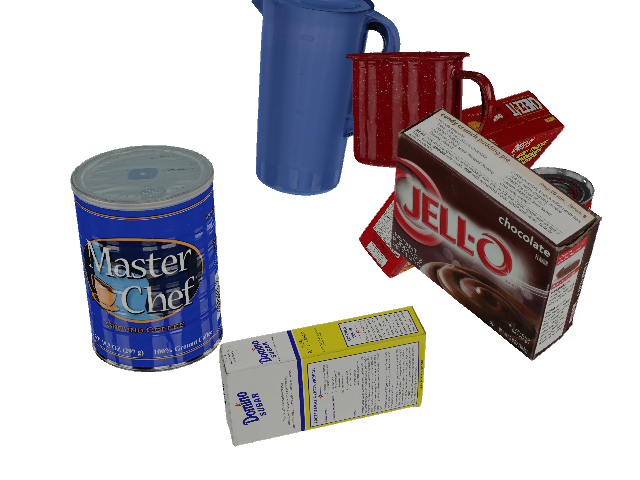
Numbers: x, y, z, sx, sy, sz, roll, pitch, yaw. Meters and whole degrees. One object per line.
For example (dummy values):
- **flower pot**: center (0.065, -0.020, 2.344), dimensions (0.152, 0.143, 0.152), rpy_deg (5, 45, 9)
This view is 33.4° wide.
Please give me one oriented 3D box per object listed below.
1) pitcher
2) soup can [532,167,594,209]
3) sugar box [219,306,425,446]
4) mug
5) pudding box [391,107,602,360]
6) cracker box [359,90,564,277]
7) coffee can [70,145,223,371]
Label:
- **pitcher**: center (-0.005, -0.181, 1.299), dimensions (0.144, 0.243, 0.149), rpy_deg (-6, 28, -25)
- **soup can**: center (0.203, -0.005, 0.953), dimensions (0.068, 0.102, 0.068), rpy_deg (0, 33, 0)
- **sugar box**: center (0.002, 0.118, 0.936), dimensions (0.176, 0.093, 0.048), rpy_deg (-8, 38, -9)
- **mug**: center (0.076, -0.099, 0.797), dimensions (0.117, 0.081, 0.093), rpy_deg (6, 13, 30)
- **pudding box**: center (0.088, -0.004, 0.567), dimensions (0.039, 0.090, 0.114), rpy_deg (-36, 56, -26)
- **cracker box**: center (0.158, -0.066, 1.229), dimensions (0.163, 0.072, 0.214), rpy_deg (-22, -25, -45)
- **coffee can**: center (-0.128, 0.012, 0.801), dimensions (0.103, 0.140, 0.103), rpy_deg (-1, 27, 0)
